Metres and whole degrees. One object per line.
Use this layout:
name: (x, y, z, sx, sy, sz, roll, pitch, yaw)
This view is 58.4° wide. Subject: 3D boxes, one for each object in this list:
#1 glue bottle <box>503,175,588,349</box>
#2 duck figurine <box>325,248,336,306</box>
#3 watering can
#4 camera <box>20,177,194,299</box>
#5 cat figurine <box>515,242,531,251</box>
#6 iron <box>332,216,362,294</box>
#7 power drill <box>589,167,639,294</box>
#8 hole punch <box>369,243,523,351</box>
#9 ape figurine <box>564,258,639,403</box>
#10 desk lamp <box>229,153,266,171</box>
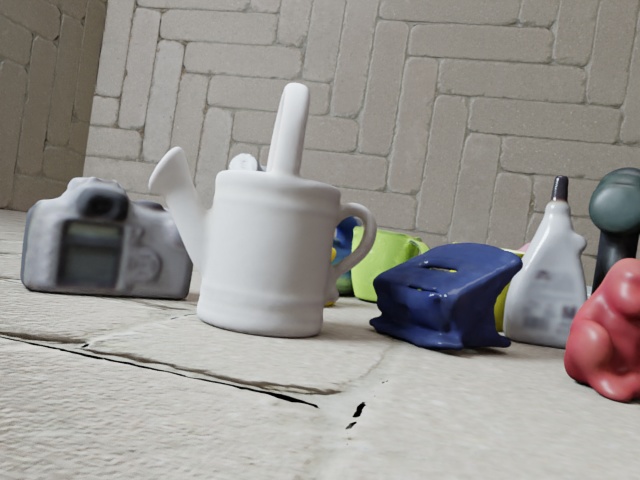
glue bottle: (0.235, 0.020, 0.581, 0.078, 0.173, 0.037, 8, 0, 5)
duck figurine: (-0.020, 0.028, 0.652, 0.077, 0.086, 0.105, 8, 0, 45)
watering can: (-0.042, -0.029, 0.452, 0.173, 0.194, 0.100, 8, 0, -29)
camera: (-0.204, -0.005, 0.543, 0.144, 0.101, 0.136, 8, 0, -34)
cat figurine: (0.340, 0.062, 0.947, 0.067, 0.118, 0.127, 8, 0, -23)
iron: (0.008, 0.003, 0.832, 0.118, 0.141, 0.259, 8, 0, 35)
power drill: (0.335, 0.016, 0.647, 0.075, 0.208, 0.230, 8, 0, 28)
hole punch: (0.108, 0.044, 0.497, 0.101, 0.091, 0.108, 8, 0, -35)
ape figurine: (0.207, 0.058, 0.392, 0.078, 0.092, 0.076, 8, 0, 2)
desk lamp: (-0.145, -0.056, 1.134, 0.118, 0.213, 0.203, 8, 0, 7)
